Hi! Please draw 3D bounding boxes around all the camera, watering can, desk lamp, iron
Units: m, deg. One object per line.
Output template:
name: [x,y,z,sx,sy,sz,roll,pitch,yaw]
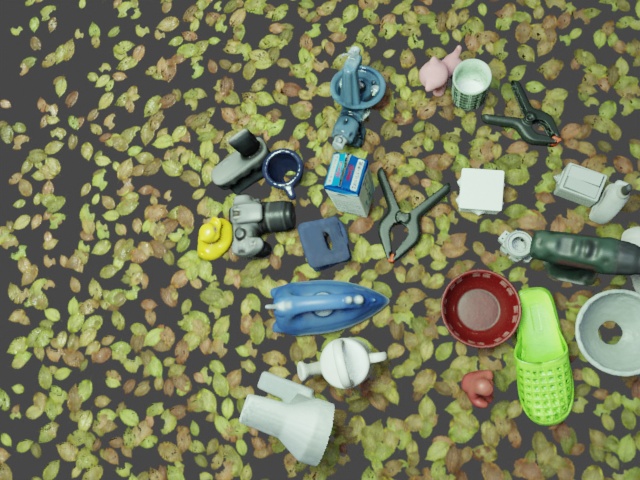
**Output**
camera: [-0.126,-0.036,1.270,0.136,0.101,0.143,-5,79,9]
watering can: [0.044,0.250,1.144,0.173,0.194,0.101,-34,76,3]
desk lamp: [-0.064,0.350,1.134,0.203,0.214,0.118,17,83,12]
iron: [0.014,0.133,1.197,0.258,0.141,0.118,-7,79,8]

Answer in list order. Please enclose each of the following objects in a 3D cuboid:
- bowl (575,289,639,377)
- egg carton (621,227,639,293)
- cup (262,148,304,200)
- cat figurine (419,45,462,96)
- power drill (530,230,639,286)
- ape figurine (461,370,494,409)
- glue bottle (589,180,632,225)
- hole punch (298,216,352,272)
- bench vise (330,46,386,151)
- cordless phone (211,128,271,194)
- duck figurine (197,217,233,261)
bowl: [0.581,0.183,1.128,0.167,0.075,0.167,-2,80,9]
egg carton: [0.667,0.042,1.141,0.107,0.069,0.150,-15,78,7]
cup: [-0.070,-0.137,1.282,0.091,0.095,0.118,-21,77,6]
cat figurine: [0.265,-0.374,1.256,0.128,0.118,0.067,-43,76,0]
power drill: [0.514,0.036,1.096,0.229,0.208,0.076,11,82,11]
ape figurine: [0.322,0.294,1.142,0.076,0.092,0.078,33,87,14]
glue bottle: [0.579,-0.083,1.124,0.037,0.173,0.078,23,85,13]
hole punch: [0.011,0.004,1.246,0.101,0.091,0.108,-19,77,6]
bench vise: [0.079,-0.300,1.222,0.121,0.220,0.207,-1,80,10]
cordless phone: [-0.189,-0.184,1.264,0.147,0.185,0.094,-38,76,1]
duck figurine: [-0.247,-0.006,1.293,0.077,0.086,0.104,27,86,13]
